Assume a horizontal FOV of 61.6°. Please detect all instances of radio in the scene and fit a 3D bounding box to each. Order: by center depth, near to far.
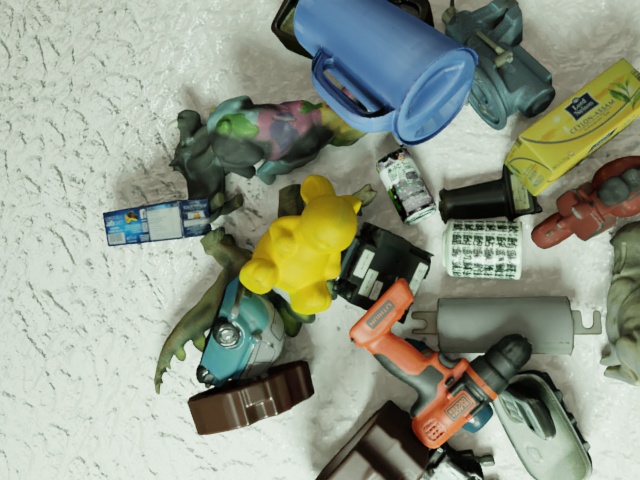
[{"bbox_3d":[0.053,-0.329,0.828,0.230,0.073,0.131,27,93,17],"label":"radio"}]

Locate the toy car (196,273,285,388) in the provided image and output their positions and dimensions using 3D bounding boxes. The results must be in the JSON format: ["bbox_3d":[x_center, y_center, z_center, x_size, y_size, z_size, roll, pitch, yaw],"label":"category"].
[{"bbox_3d":[-0.101,0.135,0.731,0.103,0.109,0.161,18,116,-9],"label":"toy car"}]

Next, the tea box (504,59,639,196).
[{"bbox_3d":[0.335,-0.143,0.699,0.170,0.098,0.068,-36,75,-1],"label":"tea box"}]

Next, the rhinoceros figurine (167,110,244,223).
[{"bbox_3d":[-0.192,-0.122,0.884,0.112,0.073,0.190,-14,85,28],"label":"rhinoceros figurine"}]

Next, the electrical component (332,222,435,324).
[{"bbox_3d":[0.081,0.042,0.754,0.058,0.134,0.115,24,88,60],"label":"electrical component"}]

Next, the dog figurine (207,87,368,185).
[{"bbox_3d":[-0.031,-0.170,0.789,0.219,0.191,0.108,-18,73,30],"label":"dog figurine"}]

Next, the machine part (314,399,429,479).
[{"bbox_3d":[0.050,0.317,0.696,0.087,0.201,0.201,41,96,14],"label":"machine part"}]

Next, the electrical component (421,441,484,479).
[{"bbox_3d":[0.156,0.332,0.716,0.075,0.047,0.119,32,96,11],"label":"electrical component"}]

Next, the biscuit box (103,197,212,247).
[{"bbox_3d":[-0.264,-0.026,0.860,0.203,0.063,0.059,-4,95,37],"label":"biscuit box"}]

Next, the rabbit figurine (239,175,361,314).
[{"bbox_3d":[-0.001,-0.002,0.669,0.122,0.173,0.162,32,58,-7],"label":"rabbit figurine"}]

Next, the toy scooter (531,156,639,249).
[{"bbox_3d":[0.356,-0.050,0.679,0.184,0.135,0.075,-34,75,9],"label":"toy scooter"}]

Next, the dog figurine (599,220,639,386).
[{"bbox_3d":[0.398,0.069,0.641,0.121,0.172,0.190,-2,91,5],"label":"dog figurine"}]

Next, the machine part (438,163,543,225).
[{"bbox_3d":[0.238,-0.060,0.767,0.139,0.039,0.084,-12,89,13],"label":"machine part"}]

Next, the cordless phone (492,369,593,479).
[{"bbox_3d":[0.276,0.234,0.648,0.089,0.184,0.146,-26,77,8],"label":"cordless phone"}]

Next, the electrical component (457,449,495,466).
[{"bbox_3d":[0.198,0.326,0.745,0.094,0.021,0.063,-12,82,14],"label":"electrical component"}]

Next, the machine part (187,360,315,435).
[{"bbox_3d":[-0.096,0.222,0.762,0.179,0.179,0.056,-19,82,14],"label":"machine part"}]

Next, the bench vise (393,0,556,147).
[{"bbox_3d":[0.195,-0.227,0.756,0.241,0.128,0.224,-35,73,6],"label":"bench vise"}]

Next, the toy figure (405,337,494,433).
[{"bbox_3d":[0.171,0.195,0.750,0.064,0.057,0.154,-34,70,-32],"label":"toy figure"}]

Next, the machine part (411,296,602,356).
[{"bbox_3d":[0.246,0.115,0.724,0.243,0.079,0.079,-2,84,15],"label":"machine part"}]

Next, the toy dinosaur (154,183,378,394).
[{"bbox_3d":[-0.101,0.067,0.820,0.471,0.105,0.198,-33,80,15],"label":"toy dinosaur"}]
